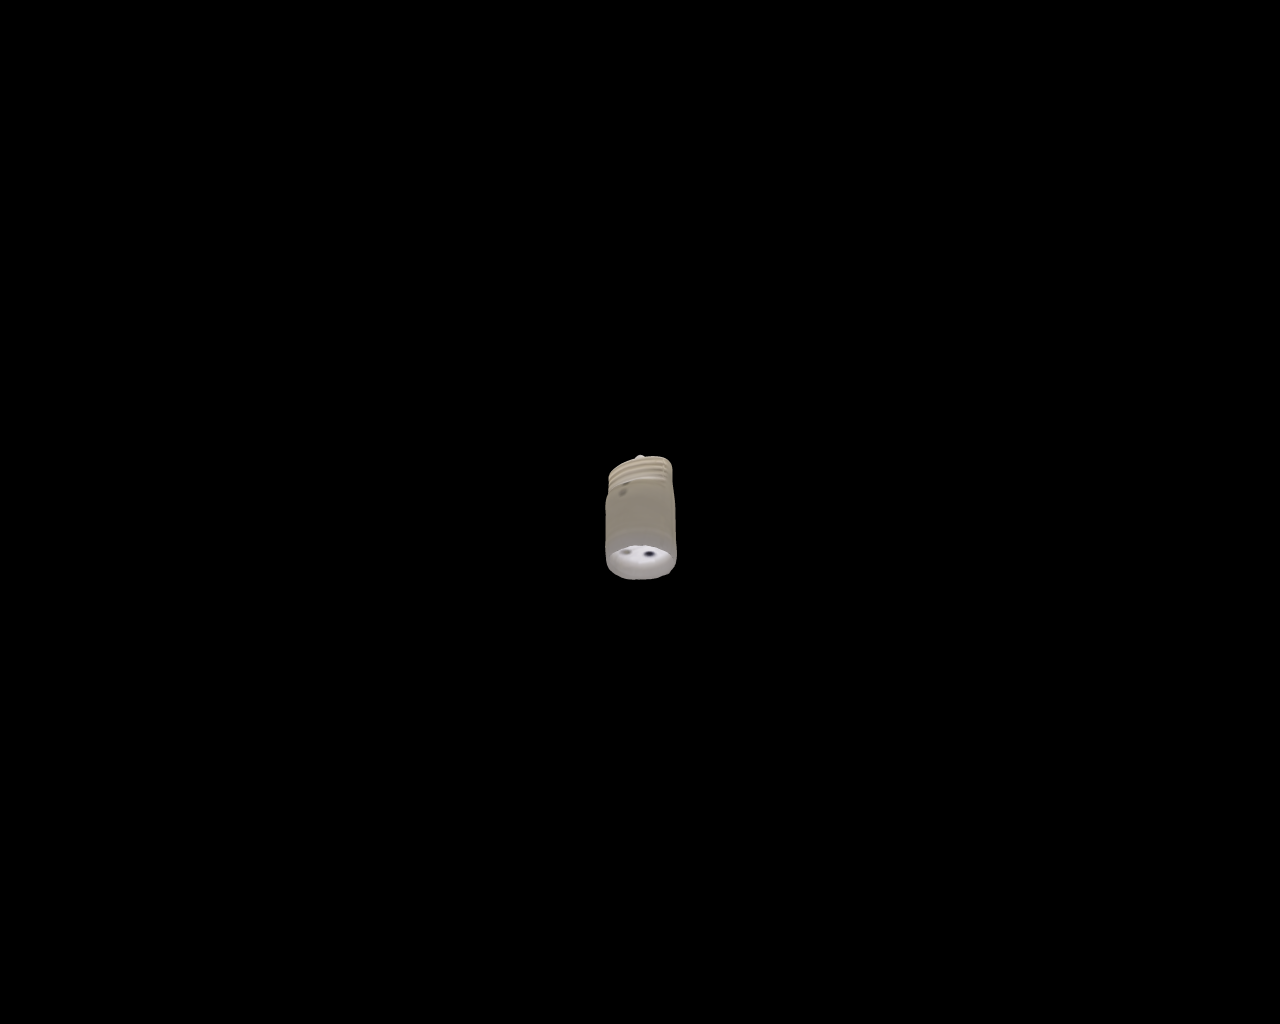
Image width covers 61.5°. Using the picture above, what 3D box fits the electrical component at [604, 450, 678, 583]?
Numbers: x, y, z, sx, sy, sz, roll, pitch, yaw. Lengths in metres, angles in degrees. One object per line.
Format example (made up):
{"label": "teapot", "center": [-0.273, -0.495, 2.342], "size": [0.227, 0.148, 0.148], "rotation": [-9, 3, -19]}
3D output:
{"label": "electrical component", "center": [0.001, -0.003, 0.650], "size": [0.043, 0.081, 0.043], "rotation": [0, -34, 0]}
